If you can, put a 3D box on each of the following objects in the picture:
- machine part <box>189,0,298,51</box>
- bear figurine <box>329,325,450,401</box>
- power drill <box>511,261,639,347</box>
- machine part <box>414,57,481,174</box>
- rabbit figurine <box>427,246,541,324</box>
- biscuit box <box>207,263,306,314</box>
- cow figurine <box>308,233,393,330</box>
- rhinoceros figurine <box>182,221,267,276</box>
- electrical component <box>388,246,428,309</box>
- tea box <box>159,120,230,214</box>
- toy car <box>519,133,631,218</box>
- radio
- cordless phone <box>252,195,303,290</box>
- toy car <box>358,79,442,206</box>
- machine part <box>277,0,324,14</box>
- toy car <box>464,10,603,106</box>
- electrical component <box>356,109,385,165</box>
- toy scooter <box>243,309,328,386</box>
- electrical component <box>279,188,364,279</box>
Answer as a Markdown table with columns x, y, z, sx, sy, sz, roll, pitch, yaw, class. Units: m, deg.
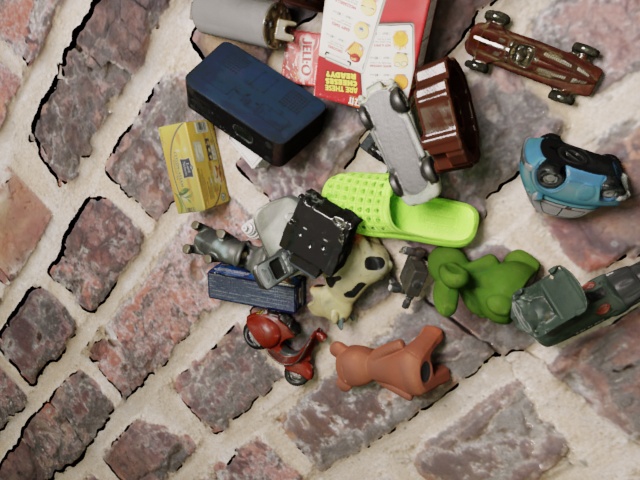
| x | y | z | sx | sy | sz | roll | pitch | yaw | class |
| --- | --- | --- | --- | --- | --- | --- | --- | --- | --- |
| -0.137 | -0.382 | 0.928 | 0.243 | 0.079 | 0.079 | 24 | 114 | 28 | machine part |
| 0.125 | 0.231 | 1.008 | 0.196 | 0.132 | 0.120 | -5 | 102 | 43 | bear figurine |
| 0.392 | 0.083 | 0.797 | 0.232 | 0.207 | 0.086 | -43 | 61 | 35 | power drill |
| 0.194 | -0.188 | 0.813 | 0.056 | 0.179 | 0.179 | -10 | 101 | 29 | machine part |
| 0.247 | 0.072 | 0.889 | 0.170 | 0.159 | 0.121 | 28 | 125 | 30 | rabbit figurine |
| -0.130 | 0.095 | 1.090 | 0.203 | 0.059 | 0.062 | 8 | 110 | 20 | biscuit box |
| 0.052 | 0.079 | 0.999 | 0.195 | 0.085 | 0.127 | -41 | 81 | 26 | cow figurine |
| -0.183 | 0.022 | 1.067 | 0.191 | 0.112 | 0.073 | 17 | 84 | 31 | rhinoceros figurine |
| 0.156 | 0.061 | 0.957 | 0.045 | 0.078 | 0.102 | 14 | 122 | -8 | electrical component |
| -0.243 | -0.144 | 1.048 | 0.068 | 0.098 | 0.169 | -4 | 102 | 24 | tea box |
| 0.370 | -0.086 | 0.812 | 0.162 | 0.109 | 0.102 | 18 | 135 | 5 | toy car |
| -0.116 | -0.237 | 0.940 | 0.230 | 0.131 | 0.073 | 34 | 153 | 11 | radio |
| -0.084 | 0.008 | 0.976 | 0.089 | 0.184 | 0.146 | -20 | 97 | 31 | cordless phone |
| 0.124 | -0.150 | 0.836 | 0.073 | 0.056 | 0.201 | -23 | 93 | 27 | toy car |
| -0.084 | -0.430 | 0.838 | 0.202 | 0.201 | 0.087 | 22 | 110 | 16 | machine part |
| 0.314 | -0.270 | 0.801 | 0.202 | 0.053 | 0.089 | 28 | 111 | 15 | toy car |
| 0.101 | -0.170 | 0.907 | 0.119 | 0.075 | 0.047 | 39 | 116 | 3 | electrical component |
| -0.061 | 0.198 | 1.084 | 0.184 | 0.075 | 0.135 | 46 | 117 | 1 | toy scooter |
| -0.002 | -0.003 | 0.920 | 0.115 | 0.058 | 0.134 | 30 | 119 | 18 | electrical component |
